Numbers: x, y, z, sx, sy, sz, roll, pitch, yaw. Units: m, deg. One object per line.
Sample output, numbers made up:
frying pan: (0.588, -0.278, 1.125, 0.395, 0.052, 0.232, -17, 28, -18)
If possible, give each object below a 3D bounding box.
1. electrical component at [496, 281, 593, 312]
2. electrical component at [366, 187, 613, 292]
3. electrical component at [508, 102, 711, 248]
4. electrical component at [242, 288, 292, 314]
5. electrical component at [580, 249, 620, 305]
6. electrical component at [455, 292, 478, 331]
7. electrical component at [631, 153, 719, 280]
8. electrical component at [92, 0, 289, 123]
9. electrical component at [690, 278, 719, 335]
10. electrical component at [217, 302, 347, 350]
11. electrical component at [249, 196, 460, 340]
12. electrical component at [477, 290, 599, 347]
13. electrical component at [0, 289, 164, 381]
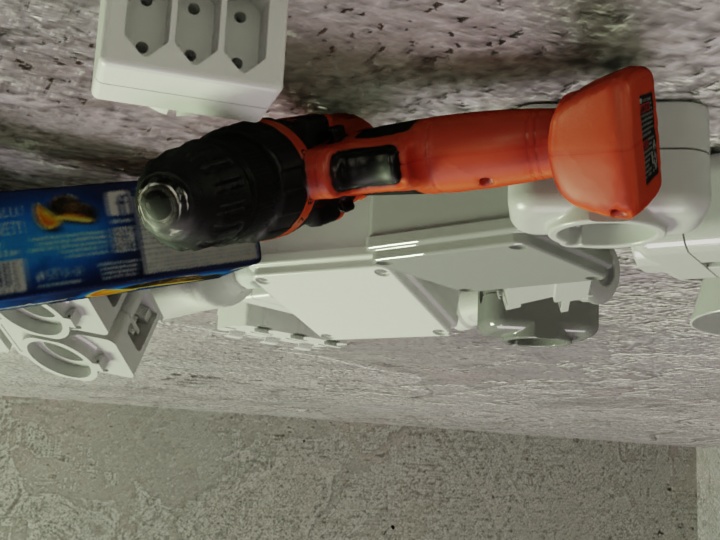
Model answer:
electrical component: (0.122, -0.003, 0.722, 0.064, 0.042, 0.081, -12, 154, 2)
electrical component: (0.078, -0.027, 0.635, 0.109, 0.056, 0.109, -7, 165, 38)
electrical component: (0.121, -0.045, 0.530, 0.095, 0.059, 0.053, 0, 168, 10)
electrical component: (-0.041, 0.004, 0.831, 0.076, 0.047, 0.083, -7, 165, 36)
electrical component: (0.155, 0.001, 0.786, 0.048, 0.048, 0.062, 13, 171, -40)
electrical component: (0.104, 0.030, 0.947, 0.046, 0.040, 0.040, -15, 159, 40)
electrical component: (0.189, -0.028, 0.611, 0.059, 0.053, 0.095, -4, 166, 30)
electrical component: (-0.069, -0.084, 0.419, 0.066, 0.047, 0.077, 6, 168, -17)
electrical component: (0.295, 0.020, 0.777, 0.099, 0.064, 0.099, 12, 177, 1)
electrical component: (-0.064, 0.031, 0.925, 0.079, 0.063, 0.121, -9, 164, 43)
electrical component: (0.000, 0.000, 0.728, 0.109, 0.056, 0.108, -4, 151, 29)
electrical component: (0.147, 0.031, 0.889, 0.095, 0.059, 0.053, 4, 168, -5)
electrical component: (-0.241, 0.012, 0.720, 0.186, 0.060, 0.105, 9, 147, 15)
